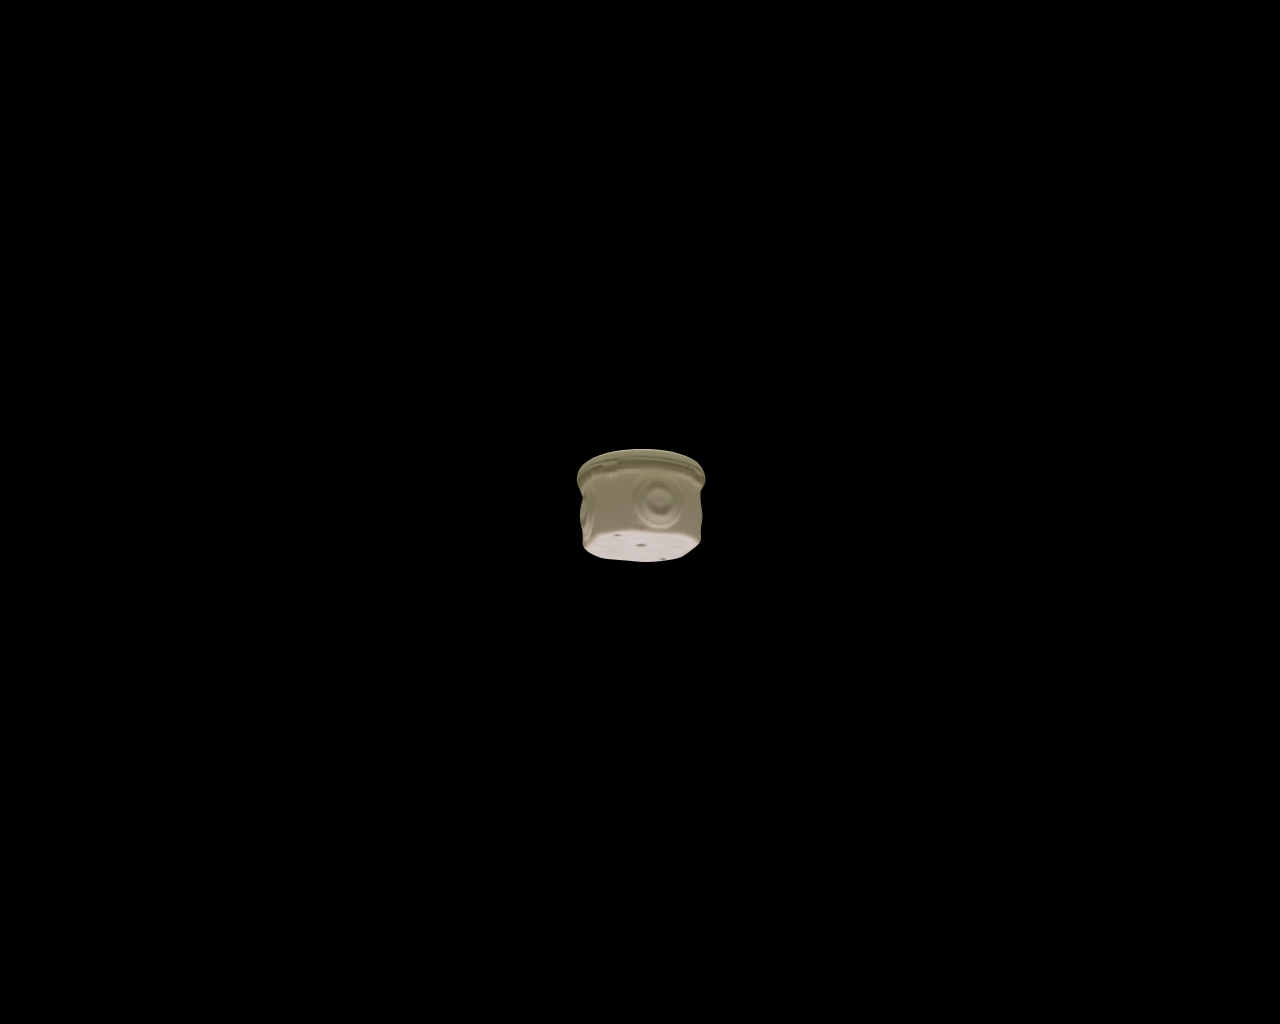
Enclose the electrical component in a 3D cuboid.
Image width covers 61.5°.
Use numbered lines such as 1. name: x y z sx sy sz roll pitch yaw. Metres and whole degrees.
1. electrical component: 0.001 -0.003 0.650 0.080 0.051 0.080 0 -19 0
